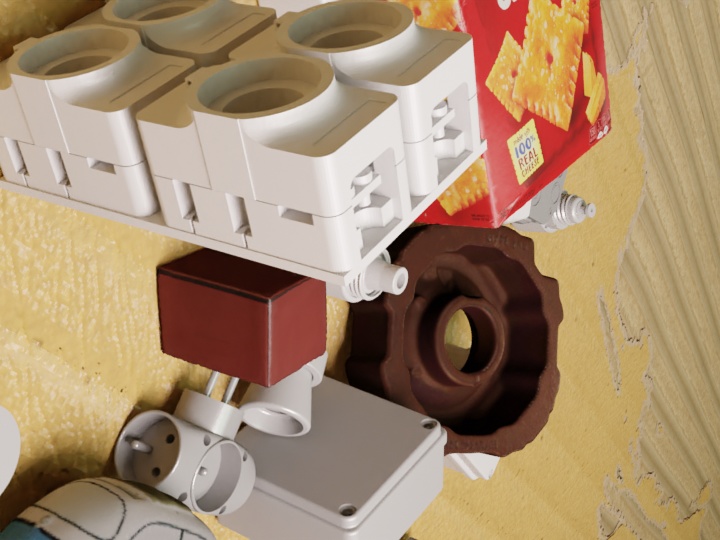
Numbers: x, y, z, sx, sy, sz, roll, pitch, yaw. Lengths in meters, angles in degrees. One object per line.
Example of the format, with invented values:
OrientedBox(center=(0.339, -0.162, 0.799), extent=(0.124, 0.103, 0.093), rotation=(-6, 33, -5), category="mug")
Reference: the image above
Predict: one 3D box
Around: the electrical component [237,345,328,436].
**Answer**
OrientedBox(center=(-0.046, 0.066, 0.647), extent=(0.045, 0.045, 0.055), rotation=(58, 38, -51), category="electrical component")

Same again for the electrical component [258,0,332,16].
OrientedBox(center=(-0.013, -0.152, 0.610), extent=(0.083, 0.047, 0.075), rotation=(-42, 136, -42), category="electrical component")

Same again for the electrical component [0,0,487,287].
OrientedBox(center=(-0.057, -0.067, 0.443), extent=(0.105, 0.186, 0.060), rotation=(-44, 138, -40), category="electrical component")

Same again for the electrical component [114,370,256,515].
OrientedBox(center=(-0.089, 0.092, 0.600), extent=(0.077, 0.044, 0.079), rotation=(40, 68, -56), category="electrical component")

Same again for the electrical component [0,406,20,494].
OrientedBox(center=(-0.172, 0.048, 0.419), extent=(0.052, 0.074, 0.138), rotation=(-52, 142, -33), category="electrical component")

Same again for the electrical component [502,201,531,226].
OrientedBox(center=(0.090, -0.072, 0.796), extent=(0.061, 0.062, 0.096), rotation=(-17, 118, -54), category="electrical component")

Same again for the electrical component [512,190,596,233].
OrientedBox(center=(0.163, -0.052, 0.913), extent=(0.040, 0.078, 0.040), rotation=(-6, 98, -46), category="electrical component")

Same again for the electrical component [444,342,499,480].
OrientedBox(center=(0.078, 0.113, 0.864), extent=(0.078, 0.057, 0.113), rotation=(-63, 147, -18), category="electrical component")

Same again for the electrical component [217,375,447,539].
OrientedBox(center=(-0.018, 0.126, 0.666), extent=(0.109, 0.109, 0.056), rotation=(-38, 137, -45), category="electrical component")

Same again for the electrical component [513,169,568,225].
OrientedBox(center=(0.130, -0.076, 0.869), extent=(0.080, 0.051, 0.080), rotation=(-30, 128, -49), category="electrical component")

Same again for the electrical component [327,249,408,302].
OrientedBox(center=(0.000, 0.000, 0.684), extent=(0.043, 0.062, 0.043), rotation=(-30, 128, -49), category="electrical component")
